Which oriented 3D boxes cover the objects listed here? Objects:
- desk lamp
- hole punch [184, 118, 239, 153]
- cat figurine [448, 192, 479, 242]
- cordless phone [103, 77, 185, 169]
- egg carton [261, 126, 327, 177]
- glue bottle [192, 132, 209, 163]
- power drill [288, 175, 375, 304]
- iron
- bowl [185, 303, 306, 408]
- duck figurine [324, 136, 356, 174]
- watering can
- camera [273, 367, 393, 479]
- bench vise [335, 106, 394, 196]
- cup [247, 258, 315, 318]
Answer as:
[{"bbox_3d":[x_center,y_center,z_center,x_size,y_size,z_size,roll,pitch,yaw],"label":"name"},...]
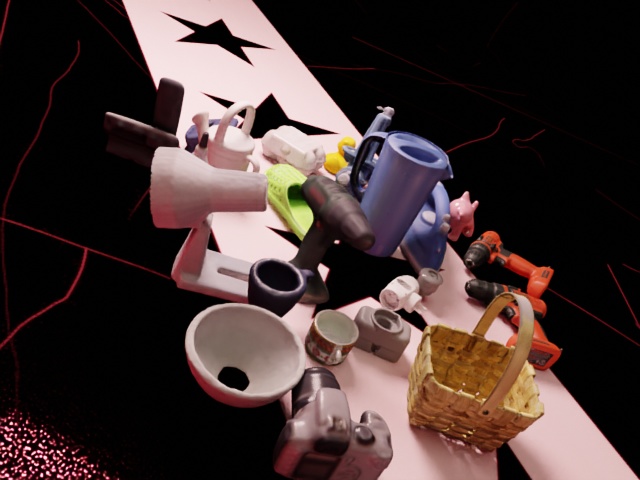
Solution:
[{"bbox_3d":[-0.173,-0.028,0.893,0.203,0.213,0.118,16,34,-13],"label":"desk lamp"},{"bbox_3d":[-0.237,-0.227,1.246,0.101,0.091,0.108,20,33,-7],"label":"hole punch"},{"bbox_3d":[0.336,-0.061,1.355,0.067,0.117,0.128,42,37,26],"label":"cat figurine"},{"bbox_3d":[-0.340,-0.246,1.120,0.148,0.185,0.094,17,33,-11],"label":"cordless phone"},{"bbox_3d":[-0.062,-0.211,1.355,0.150,0.069,0.107,33,34,13],"label":"egg carton"},{"bbox_3d":[-0.224,-0.117,1.023,0.037,0.173,0.078,33,34,14],"label":"glue bottle"},{"bbox_3d":[0.009,0.003,0.970,0.076,0.208,0.229,5,38,-27],"label":"power drill"},{"bbox_3d":[0.245,-0.039,1.243,0.119,0.141,0.258,16,34,-12],"label":"iron"},{"bbox_3d":[-0.108,0.169,0.785,0.168,0.074,0.167,17,34,-11],"label":"bowl"},{"bbox_3d":[0.057,-0.215,1.423,0.077,0.086,0.105,32,34,12],"label":"duck figurine"},{"bbox_3d":[-0.186,-0.191,1.132,0.173,0.194,0.101,24,33,0],"label":"watering can"},{"bbox_3d":[0.017,0.233,0.750,0.143,0.101,0.136,14,34,-16],"label":"camera"},{"bbox_3d":[0.108,-0.181,1.284,0.121,0.219,0.207,20,33,-6],"label":"bench vise"},{"bbox_3d":[-0.068,0.088,0.906,0.118,0.095,0.091,-9,45,-41],"label":"cup"}]
